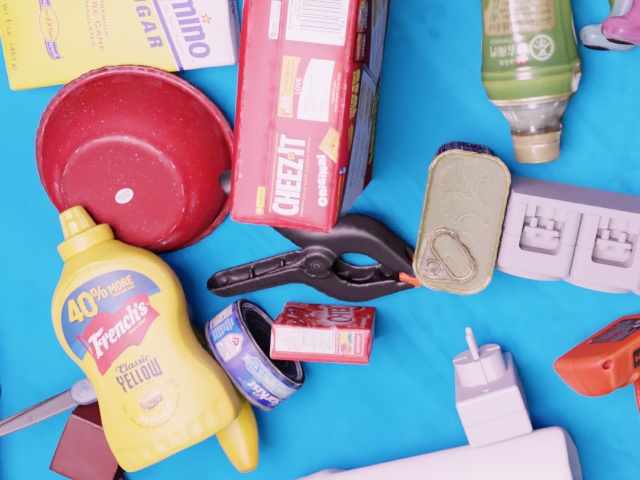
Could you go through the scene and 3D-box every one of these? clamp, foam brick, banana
[{"bbox_3d":[-0.005,0.001,0.814,0.171,0.039,0.120,2,135,3],"label":"clamp"},{"bbox_3d":[-0.174,0.159,0.862,0.051,0.078,0.053,24,104,3],"label":"foam brick"},{"bbox_3d":[-0.114,0.101,0.850,0.198,0.037,0.069,35,88,10],"label":"banana"}]

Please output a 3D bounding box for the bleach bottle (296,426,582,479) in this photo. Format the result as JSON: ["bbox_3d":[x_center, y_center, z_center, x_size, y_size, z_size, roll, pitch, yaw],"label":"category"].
[{"bbox_3d":[0.076,0.201,0.841,0.251,0.102,0.068,-12,66,16],"label":"bleach bottle"}]

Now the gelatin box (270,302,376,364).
[{"bbox_3d":[0.005,0.069,0.815,0.073,0.089,0.030,3,98,6],"label":"gelatin box"}]

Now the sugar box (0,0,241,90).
[{"bbox_3d":[-0.151,-0.169,0.805,0.176,0.048,0.093,-6,103,9],"label":"sugar box"}]

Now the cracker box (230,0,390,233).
[{"bbox_3d":[-0.001,-0.106,0.714,0.072,0.213,0.164,7,103,7],"label":"cracker box"}]

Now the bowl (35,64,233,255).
[{"bbox_3d":[-0.142,-0.047,0.804,0.162,0.055,0.162,2,119,3],"label":"bowl"}]

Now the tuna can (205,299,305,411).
[{"bbox_3d":[-0.049,0.088,0.828,0.034,0.086,0.086,-37,96,11],"label":"tuna can"}]

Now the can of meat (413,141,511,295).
[{"bbox_3d":[0.103,-0.020,0.786,0.057,0.084,0.102,9,103,4],"label":"can of meat"}]

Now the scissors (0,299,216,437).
[{"bbox_3d":[-0.175,0.097,0.824,0.202,0.016,0.096,-9,73,2],"label":"scissors"}]

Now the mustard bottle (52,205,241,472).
[{"bbox_3d":[-0.139,0.064,0.776,0.096,0.058,0.191,-27,89,8],"label":"mustard bottle"}]

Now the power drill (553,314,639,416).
[{"bbox_3d":[0.238,0.159,0.779,0.057,0.184,0.187,-13,100,52],"label":"power drill"}]

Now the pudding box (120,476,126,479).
[{"bbox_3d":[-0.192,0.258,0.905,0.113,0.039,0.090,-39,96,13],"label":"pudding box"}]
